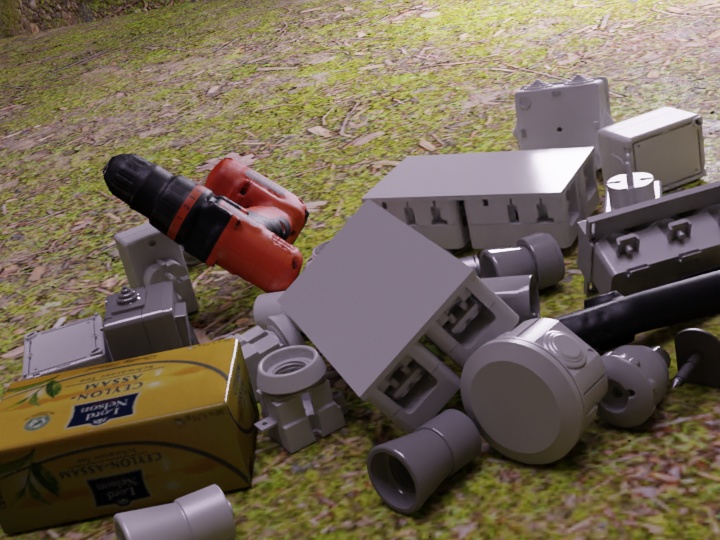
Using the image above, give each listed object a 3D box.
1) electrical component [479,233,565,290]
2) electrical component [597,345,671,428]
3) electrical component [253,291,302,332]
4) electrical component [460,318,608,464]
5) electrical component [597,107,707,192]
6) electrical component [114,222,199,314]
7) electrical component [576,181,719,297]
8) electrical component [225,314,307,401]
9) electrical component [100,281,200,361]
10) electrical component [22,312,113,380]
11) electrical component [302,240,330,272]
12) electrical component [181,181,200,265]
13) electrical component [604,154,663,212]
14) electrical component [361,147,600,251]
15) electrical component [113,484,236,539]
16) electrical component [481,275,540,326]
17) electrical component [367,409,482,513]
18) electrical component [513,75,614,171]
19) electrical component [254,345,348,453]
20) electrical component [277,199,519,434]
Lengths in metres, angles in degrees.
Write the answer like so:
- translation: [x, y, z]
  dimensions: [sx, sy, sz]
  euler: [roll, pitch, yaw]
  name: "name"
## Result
- translation: [0.129, -0.002, 0.854]
  dimensions: [0.055, 0.045, 0.045]
  euler: [-18, 23, -12]
  name: "electrical component"
- translation: [0.173, 0.067, 0.674]
  dimensions: [0.048, 0.048, 0.062]
  euler: [8, 24, 41]
  name: "electrical component"
- translation: [-0.053, 0.033, 0.876]
  dimensions: [0.065, 0.044, 0.044]
  euler: [-8, 23, 25]
  name: "electrical component"
- translation: [0.106, 0.072, 0.652]
  dimensions: [0.080, 0.080, 0.051]
  euler: [6, 24, 37]
  name: "electrical component"
- translation: [0.276, -0.112, 1.004]
  dimensions: [0.096, 0.061, 0.061]
  euler: [-20, 24, -15]
  name: "electrical component"
- translation: [-0.173, 0.007, 0.944]
  dimensions: [0.047, 0.083, 0.076]
  euler: [-23, 25, -21]
  name: "electrical component"
- translation: [0.231, -0.016, 0.803]
  dimensions: [0.121, 0.078, 0.063]
  euler: [-16, 45, -6]
  name: "electrical component"
- translation: [-0.071, 0.064, 0.809]
  dimensions: [0.055, 0.048, 0.066]
  euler: [-30, 27, -17]
  name: "electrical component"
- translation: [-0.155, 0.053, 0.813]
  dimensions: [0.061, 0.096, 0.061]
  euler: [-14, 23, -3]
  name: "electrical component"
- translation: [-0.221, 0.080, 0.832]
  dimensions: [0.062, 0.061, 0.096]
  euler: [-17, 23, -10]
  name: "electrical component"
- translation: [0.000, 0.000, 0.917]
  dimensions: [0.079, 0.044, 0.077]
  euler: [0, 26, 28]
  name: "electrical component"
- translation: [-0.170, -0.043, 1.077]
  dimensions: [0.058, 0.078, 0.057]
  euler: [-1, 47, 33]
  name: "electrical component"
- translation: [0.225, -0.057, 0.887]
  dimensions: [0.047, 0.075, 0.083]
  euler: [-6, 24, 17]
  name: "electrical component"
- translation: [0.111, -0.060, 0.976]
  dimensions: [0.186, 0.060, 0.105]
  euler: [0, 26, 29]
  name: "electrical component"
- translation: [-0.106, 0.152, 0.631]
  dimensions: [0.065, 0.044, 0.044]
  euler: [-18, 23, -24]
  name: "electrical component"
- translation: [0.088, 0.036, 0.790]
  dimensions: [0.077, 0.043, 0.079]
  euler: [-5, 25, 19]
  name: "electrical component"
- translation: [0.042, 0.111, 0.646]
  dimensions: [0.044, 0.044, 0.065]
  euler: [11, 28, 44]
  name: "electrical component"
- translation: [0.202, -0.142, 1.068]
  dimensions: [0.100, 0.099, 0.048]
  euler: [-4, 12, 22]
  name: "electrical component"
- translation: [-0.043, 0.085, 0.731]
  dimensions: [0.066, 0.055, 0.048]
  euler: [-24, 25, -24]
  name: "electrical component"
- translation: [0.023, 0.029, 0.756]
  dimensions: [0.105, 0.060, 0.186]
  euler: [-48, 27, -1]
  name: "electrical component"
